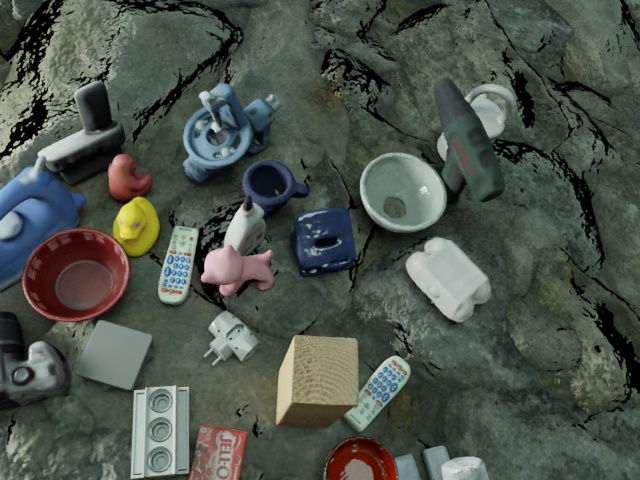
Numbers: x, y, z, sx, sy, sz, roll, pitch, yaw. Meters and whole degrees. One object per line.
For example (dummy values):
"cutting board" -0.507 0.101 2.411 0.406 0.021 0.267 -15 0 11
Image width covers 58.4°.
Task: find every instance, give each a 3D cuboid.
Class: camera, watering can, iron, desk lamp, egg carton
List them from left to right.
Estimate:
"iron" -0.496 -0.017 0.895 0.118 0.141 0.259 31 63 6
"camera" -0.455 0.170 0.835 0.143 0.101 0.136 -12 67 -16
"egg carton" 0.230 0.071 1.030 0.107 0.069 0.150 -37 76 -24
"desk lamp" 0.188 0.387 0.787 0.118 0.213 0.203 -10 66 -15
"watering can" 0.310 -0.224 1.119 0.101 0.194 0.173 -5 65 -12

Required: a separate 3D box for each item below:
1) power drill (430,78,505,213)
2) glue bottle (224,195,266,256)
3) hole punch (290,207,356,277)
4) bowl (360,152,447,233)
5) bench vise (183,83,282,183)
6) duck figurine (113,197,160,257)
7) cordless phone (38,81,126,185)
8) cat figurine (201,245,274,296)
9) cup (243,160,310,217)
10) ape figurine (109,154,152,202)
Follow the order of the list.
"power drill" 0.246 -0.153 1.064 0.076 0.208 0.229 -21 70 -19
"glue bottle" -0.122 -0.028 0.953 0.037 0.173 0.078 43 65 11
"hole punch" 0.009 0.004 1.009 0.109 0.091 0.101 -10 67 -15
"bowl" 0.150 -0.077 1.084 0.167 0.074 0.167 4 64 -9
"bench vise" -0.161 -0.221 1.014 0.121 0.219 0.208 30 63 5
"duck figurine" -0.314 -0.034 0.969 0.077 0.086 0.104 8 63 -6
"cordless phone" -0.412 -0.191 0.972 0.148 0.185 0.094 -37 75 -24
"cat figurine" -0.136 0.043 0.947 0.128 0.117 0.067 -12 67 -16
"cup" -0.081 -0.081 1.031 0.118 0.095 0.091 9 63 -6
"ape figurine" -0.338 -0.115 1.001 0.077 0.092 0.076 39 64 9
